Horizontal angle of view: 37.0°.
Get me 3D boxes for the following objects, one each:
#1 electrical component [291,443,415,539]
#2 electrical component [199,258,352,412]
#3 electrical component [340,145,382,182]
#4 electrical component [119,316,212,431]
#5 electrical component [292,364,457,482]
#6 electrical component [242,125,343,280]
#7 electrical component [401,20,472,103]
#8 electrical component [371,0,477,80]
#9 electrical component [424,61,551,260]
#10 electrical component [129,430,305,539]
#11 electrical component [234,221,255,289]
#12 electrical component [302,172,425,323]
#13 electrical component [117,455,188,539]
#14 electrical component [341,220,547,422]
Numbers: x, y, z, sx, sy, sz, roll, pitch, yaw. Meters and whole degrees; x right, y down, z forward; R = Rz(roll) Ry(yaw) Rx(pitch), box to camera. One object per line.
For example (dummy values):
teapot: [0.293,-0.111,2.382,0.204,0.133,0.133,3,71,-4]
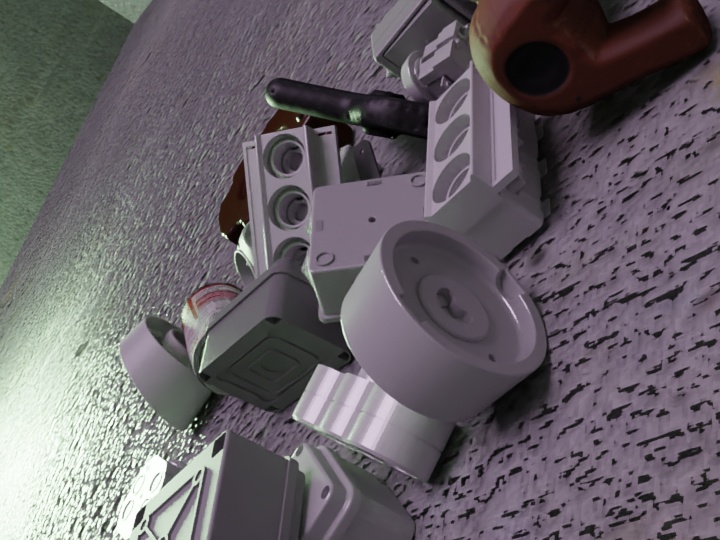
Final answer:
electrical component: [-0.030,0.166,0.622,0.113,0.057,0.078,-58,22,3]
electrical component: [-0.062,0.050,0.814,0.113,0.078,0.057,-39,32,40]
electrical component: [-0.036,-0.069,0.916,0.047,0.076,0.083,-15,48,60]
electrical component: [-0.177,0.091,0.989,0.064,0.099,0.099,-49,23,7]
electrical component: [0.014,0.075,0.654,0.073,0.052,0.138,-63,23,-10]
electrical component: [-0.045,-0.045,0.851,0.079,0.063,0.121,-8,83,18]
electrical component: [0.067,-0.161,0.860,0.055,0.048,0.066,-27,37,40]
electrical component: [0.053,-0.194,0.907,0.096,0.062,0.061,-48,24,25]
electrical component: [0.080,-0.069,0.685,0.079,0.063,0.121,-42,27,35]
electrical component: [-0.086,0.163,0.589,0.109,0.056,0.108,-44,26,33]
electrical component: [-0.069,0.006,0.913,0.079,0.044,0.077,51,154,30]
electrical component: [0.013,-0.017,0.714,0.100,0.048,0.099,-8,45,9]
electrical component: [-0.154,0.192,0.865,0.080,0.051,0.080,-46,25,29]
electrical component: [0.040,0.032,0.586,0.060,0.108,0.108,-51,22,33]
